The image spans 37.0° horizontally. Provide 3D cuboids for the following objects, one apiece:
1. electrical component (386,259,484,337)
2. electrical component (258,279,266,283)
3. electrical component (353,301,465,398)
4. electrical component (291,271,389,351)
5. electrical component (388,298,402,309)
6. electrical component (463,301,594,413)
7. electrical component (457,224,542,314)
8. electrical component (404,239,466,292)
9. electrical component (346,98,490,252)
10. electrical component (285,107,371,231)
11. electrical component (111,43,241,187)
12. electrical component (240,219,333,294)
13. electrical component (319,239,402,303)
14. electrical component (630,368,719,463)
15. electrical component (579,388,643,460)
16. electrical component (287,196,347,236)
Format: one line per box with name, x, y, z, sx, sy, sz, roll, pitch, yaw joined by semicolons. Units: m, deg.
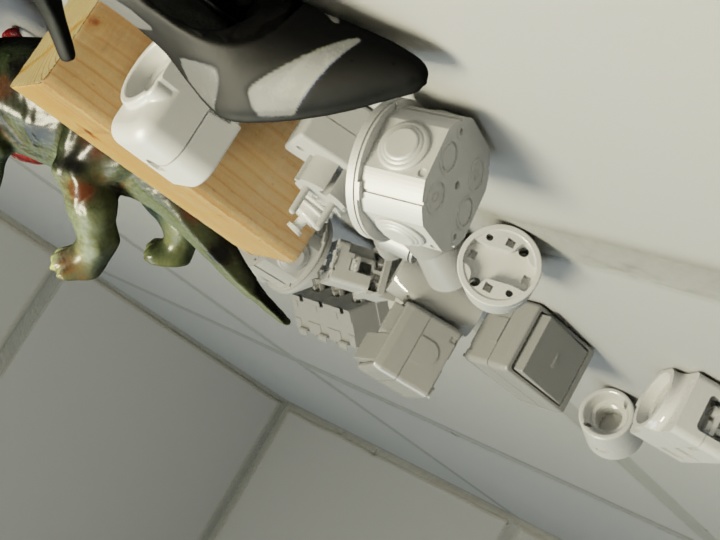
electrical component;0.063;0.020;0.908;0.077;0.043;0.079;30;169;-1
electrical component;-0.107;-0.008;1.214;0.081;0.043;0.043;33;168;-15
electrical component;0.036;0.066;0.895;0.061;0.061;0.096;31;170;-5
electrical component;-0.017;0.044;1.131;0.121;0.063;0.078;13;119;56
electrical component;0.049;0.030;0.986;0.043;0.043;0.081;25;168;24
electrical component;0.145;0.072;0.878;0.096;0.061;0.061;38;166;-32
electrical component;0.094;0.001;0.724;0.055;0.055;0.047;28;172;11
electrical component;0.053;-0.019;0.772;0.044;0.044;0.065;19;160;44
electrical component;0.032;-0.051;0.588;0.051;0.080;0.080;17;163;30
electrical component;-0.016;-0.062;0.666;0.066;0.076;0.047;33;169;-12
electrical component;-0.104;-0.106;0.650;0.059;0.095;0.054;38;167;-32
electrical component;-0.066;-0.024;0.943;0.051;0.080;0.080;33;169;-34
electrical component;0.000;0.000;0.946;0.064;0.042;0.081;18;171;-13
electrical component;0.247;0.111;0.817;0.056;0.050;0.089;30;169;-1
electrical component;0.228;0.138;0.978;0.055;0.055;0.047;23;163;33
electrical component;-0.018;-0.054;0.717;0.040;0.078;0.040;44;175;4
